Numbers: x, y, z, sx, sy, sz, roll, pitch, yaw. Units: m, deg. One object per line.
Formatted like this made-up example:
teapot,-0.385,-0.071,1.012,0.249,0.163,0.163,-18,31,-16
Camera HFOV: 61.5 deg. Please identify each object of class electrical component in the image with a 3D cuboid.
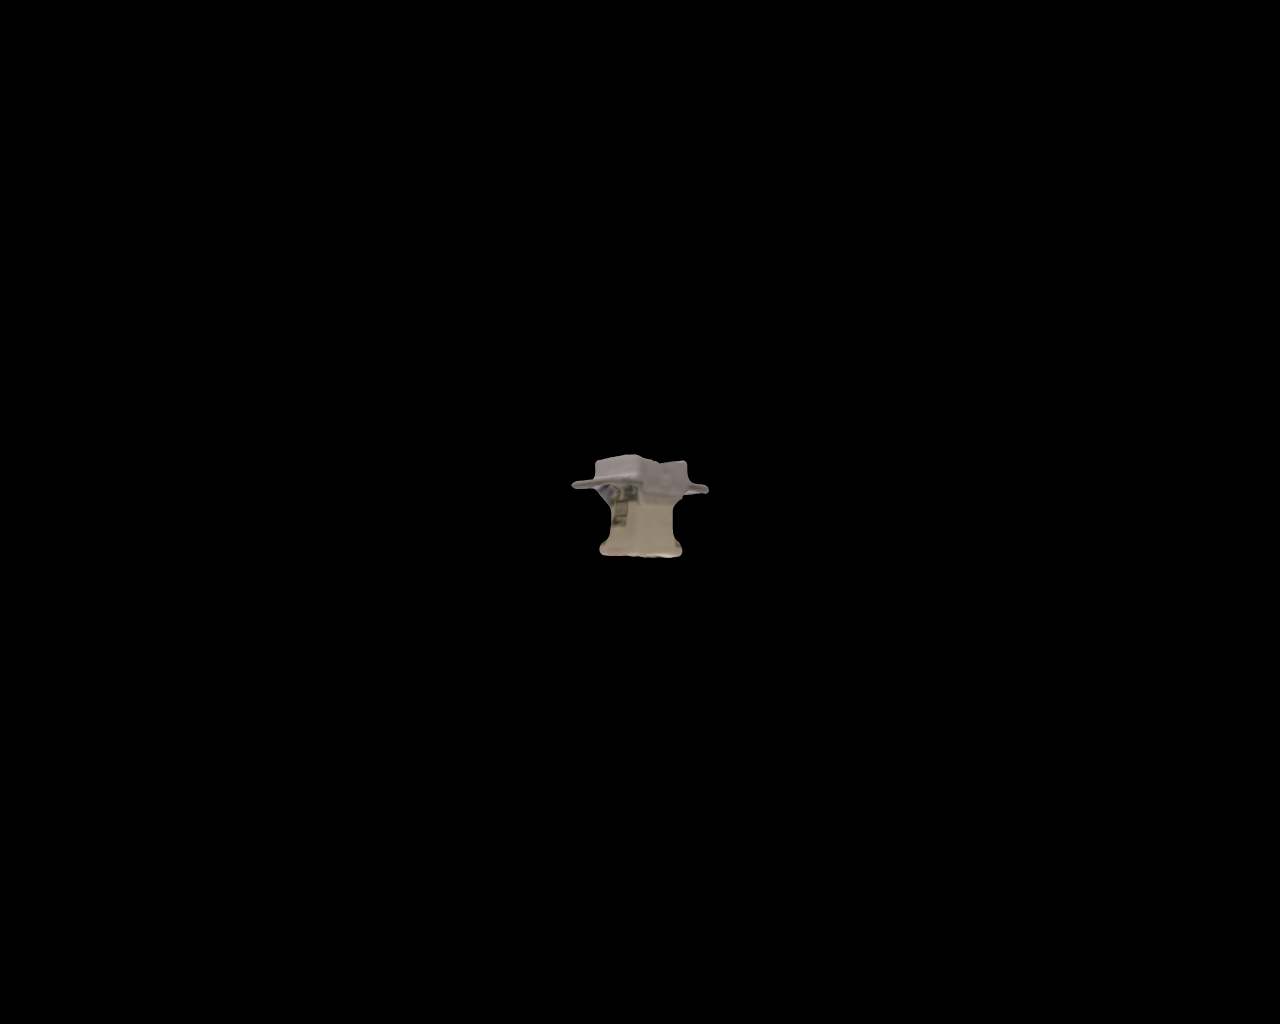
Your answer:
electrical component,0.001,-0.003,0.650,0.081,0.063,0.042,4,-6,-43
